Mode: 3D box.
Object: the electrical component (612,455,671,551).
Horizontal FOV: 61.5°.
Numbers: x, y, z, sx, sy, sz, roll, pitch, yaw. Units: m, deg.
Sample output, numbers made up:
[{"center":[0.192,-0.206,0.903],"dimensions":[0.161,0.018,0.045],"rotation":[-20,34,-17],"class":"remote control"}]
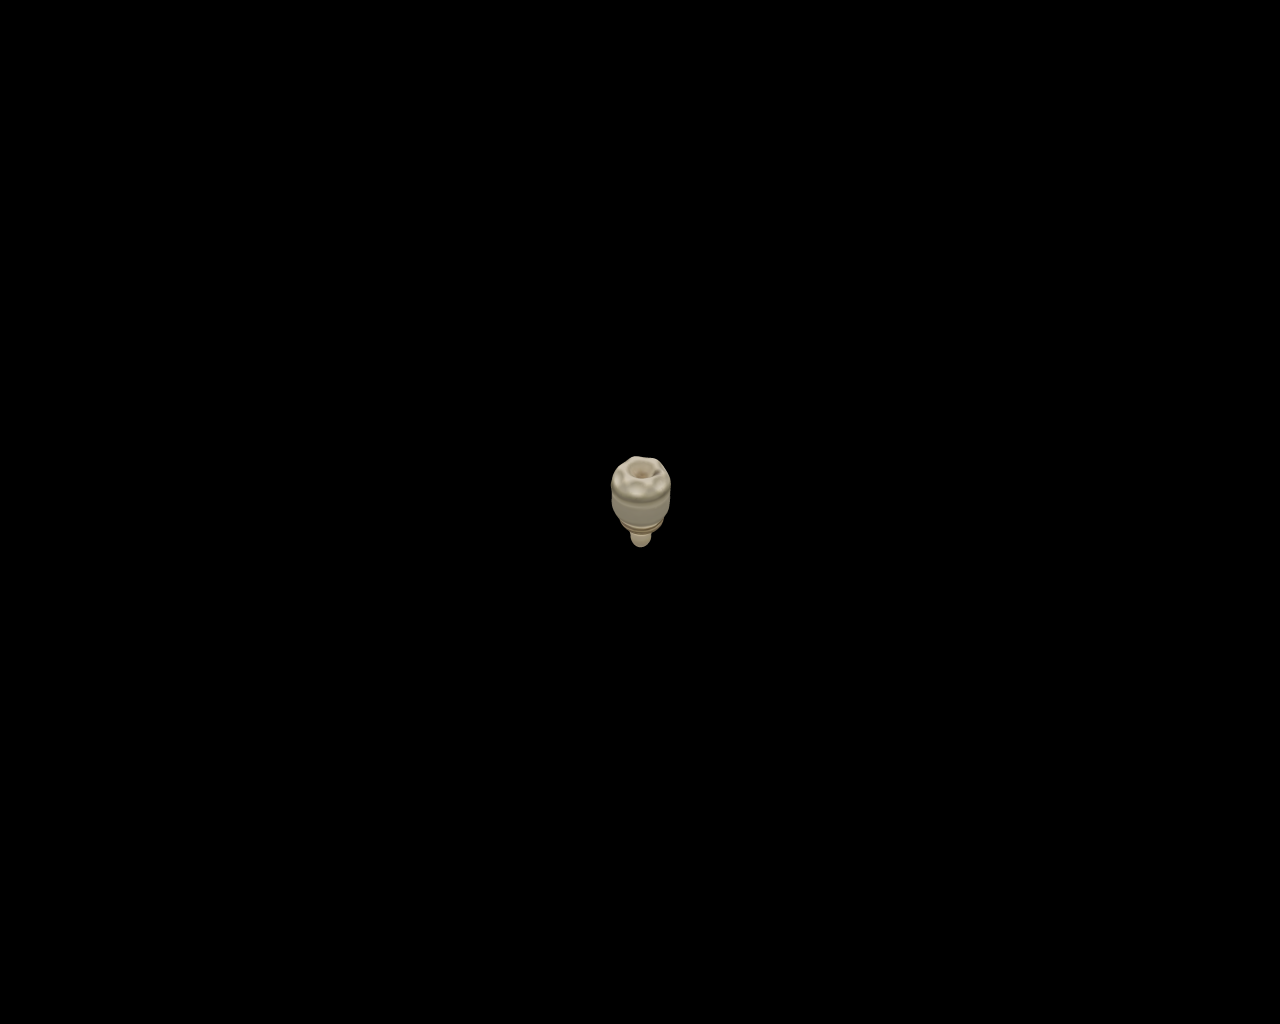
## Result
[{"center":[0.001,-0.003,0.650],"dimensions":[0.035,0.061,0.035],"rotation":[0,40,0],"class":"electrical component"}]
